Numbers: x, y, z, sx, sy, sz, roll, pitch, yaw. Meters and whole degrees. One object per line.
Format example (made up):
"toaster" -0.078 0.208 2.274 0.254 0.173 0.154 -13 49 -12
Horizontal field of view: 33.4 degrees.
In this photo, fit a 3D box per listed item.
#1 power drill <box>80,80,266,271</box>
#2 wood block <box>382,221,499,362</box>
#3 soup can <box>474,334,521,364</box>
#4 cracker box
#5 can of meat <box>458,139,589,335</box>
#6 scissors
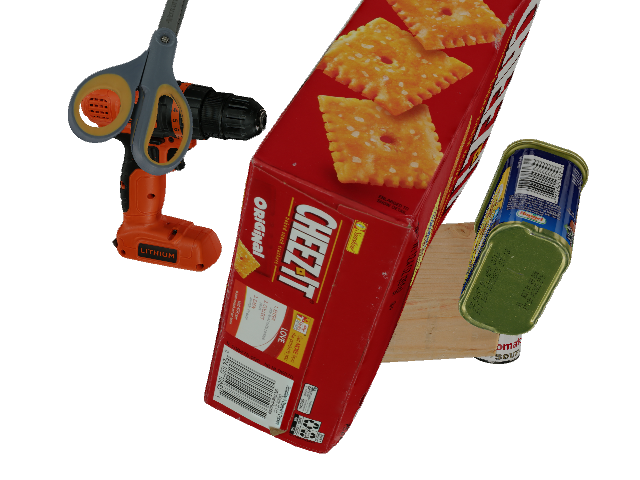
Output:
"power drill" -0.138 -0.065 1.035 0.185 0.188 0.057 11 30 18
"wood block" 0.051 0.049 0.949 0.206 0.091 0.090 -3 -43 -3
"soup can" 0.223 0.096 1.351 0.068 0.102 0.068 1 22 0
"cracker box" 0.030 -0.032 0.492 0.072 0.164 0.213 24 48 8
"can of meat" 0.130 0.000 0.692 0.057 0.102 0.083 19 46 4
"scissors" -0.133 -0.140 0.775 0.096 0.202 0.016 4 -25 -19
